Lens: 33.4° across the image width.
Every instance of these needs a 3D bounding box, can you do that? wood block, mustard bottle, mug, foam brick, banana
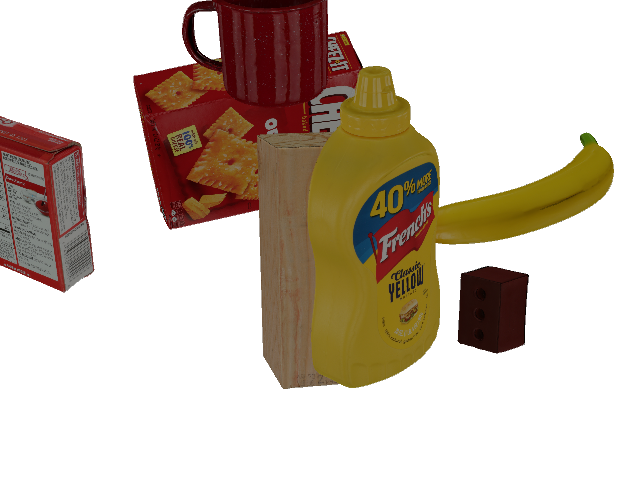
[{"bbox_3d":[-0.002,0.014,0.928,0.090,0.206,0.091,-4,13,-12],"label":"wood block"},{"bbox_3d":[0.034,-0.012,0.647,0.096,0.192,0.058,-26,35,-38],"label":"mustard bottle"},{"bbox_3d":[-0.047,-0.153,0.808,0.117,0.081,0.093,2,33,5],"label":"mug"},{"bbox_3d":[0.179,0.071,1.105,0.053,0.078,0.051,13,18,42],"label":"foam brick"},{"bbox_3d":[0.164,-0.033,0.832,0.197,0.037,0.070,-24,24,-25],"label":"banana"}]

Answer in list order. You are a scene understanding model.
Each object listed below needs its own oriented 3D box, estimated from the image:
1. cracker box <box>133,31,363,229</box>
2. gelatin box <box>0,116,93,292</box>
[{"bbox_3d":[-0.066,-0.105,1.063,0.213,0.072,0.164,-13,-40,-9],"label":"cracker box"},{"bbox_3d":[-0.169,-0.023,0.612,0.073,0.089,0.030,19,36,25],"label":"gelatin box"}]
